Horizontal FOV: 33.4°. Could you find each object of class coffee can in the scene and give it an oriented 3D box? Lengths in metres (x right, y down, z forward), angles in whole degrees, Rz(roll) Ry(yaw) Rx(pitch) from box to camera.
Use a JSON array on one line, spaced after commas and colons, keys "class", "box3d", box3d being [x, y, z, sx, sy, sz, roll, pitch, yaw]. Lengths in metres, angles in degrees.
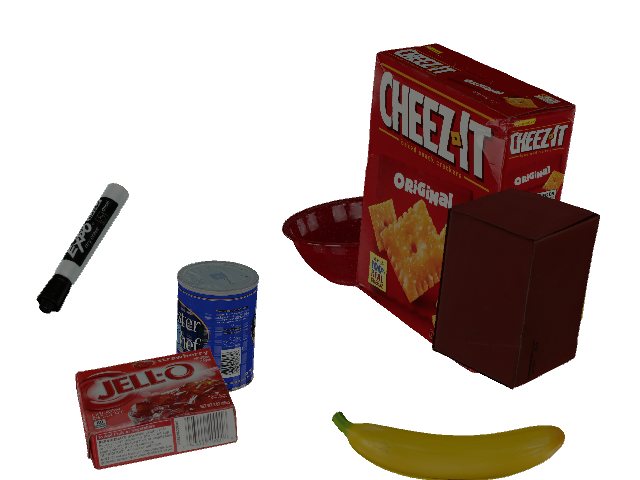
[{"class": "coffee can", "box3d": [-0.133, 0.109, 1.363, 0.103, 0.140, 0.103, 3, 19, -1]}]

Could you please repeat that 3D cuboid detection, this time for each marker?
[{"class": "marker", "box3d": [-0.181, 0.006, 0.812, 0.020, 0.121, 0.020, 16, -35, 12]}]

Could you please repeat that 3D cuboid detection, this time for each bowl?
[{"class": "bowl", "box3d": [0.046, 0.003, 1.029, 0.162, 0.055, 0.162, -7, 17, 2]}]

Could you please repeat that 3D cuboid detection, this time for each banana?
[{"class": "banana", "box3d": [0.109, 0.168, 0.875, 0.197, 0.037, 0.069, 6, 36, -3]}]

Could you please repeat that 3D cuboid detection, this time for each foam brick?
[{"class": "foam brick", "box3d": [0.092, 0.021, 0.508, 0.052, 0.078, 0.051, -17, 31, -40]}]

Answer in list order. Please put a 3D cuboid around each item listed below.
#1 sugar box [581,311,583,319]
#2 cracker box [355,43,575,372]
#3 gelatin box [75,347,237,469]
[{"class": "sugar box", "box3d": [0.232, 0.049, 1.290, 0.176, 0.093, 0.048, -2, 20, -9]}, {"class": "cracker box", "box3d": [0.103, -0.027, 0.839, 0.072, 0.214, 0.164, -14, 32, -30]}, {"class": "gelatin box", "box3d": [-0.102, 0.101, 0.657, 0.089, 0.030, 0.073, -9, 25, -15]}]
